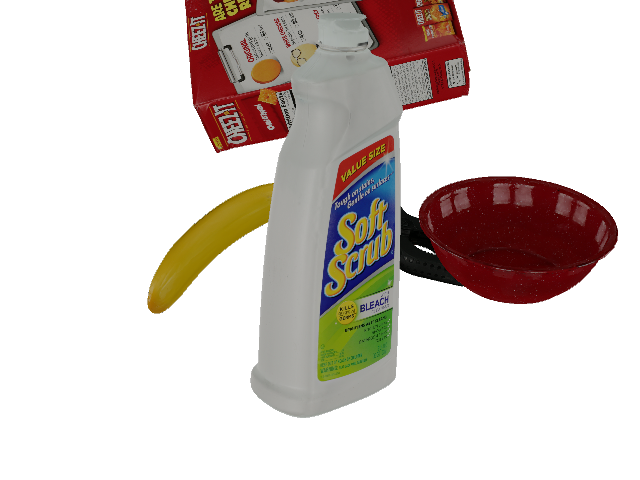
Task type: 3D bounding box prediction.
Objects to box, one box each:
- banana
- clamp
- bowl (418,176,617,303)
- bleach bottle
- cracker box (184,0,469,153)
[{"bbox_3d":[-0.090,0.000,0.999,0.198,0.069,0.037,-33,42,2],"label":"banana"},{"bbox_3d":[0.085,-0.005,1.266,0.210,0.036,0.164,35,41,25],"label":"clamp"},{"bbox_3d":[0.160,0.005,0.884,0.162,0.055,0.162,1,30,-1],"label":"bowl"},{"bbox_3d":[0.006,-0.018,0.689,0.102,0.251,0.068,-15,25,-37],"label":"bleach bottle"},{"bbox_3d":[0.002,-0.171,0.875,0.214,0.164,0.072,-13,-36,6],"label":"cracker box"}]
